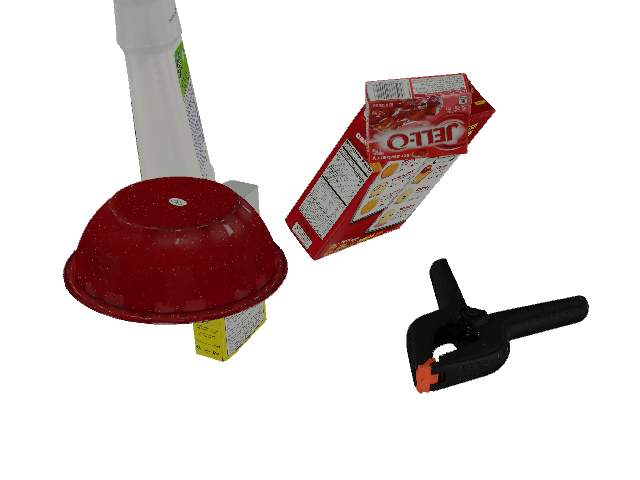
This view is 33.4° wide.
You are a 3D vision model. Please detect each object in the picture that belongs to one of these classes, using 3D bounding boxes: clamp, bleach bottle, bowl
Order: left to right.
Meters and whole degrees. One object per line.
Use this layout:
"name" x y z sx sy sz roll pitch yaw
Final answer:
"bleach bottle" -0.143 -0.137 0.955 0.068 0.251 0.102 -6 38 -1
"bowl" -0.103 -0.003 0.763 0.162 0.055 0.162 1 27 -1
"clamp" 0.134 0.078 1.000 0.165 0.036 0.209 19 32 34

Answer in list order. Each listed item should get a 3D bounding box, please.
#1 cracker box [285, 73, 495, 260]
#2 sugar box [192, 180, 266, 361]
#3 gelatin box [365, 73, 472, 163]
"cracker box" 0.074 -0.085 1.205 0.163 0.072 0.214 -20 -26 -45
"sugar box" -0.101 0.033 1.142 0.048 0.176 0.093 12 34 25
"gelatin box" 0.084 -0.104 0.918 0.089 0.030 0.073 -5 -40 -1
